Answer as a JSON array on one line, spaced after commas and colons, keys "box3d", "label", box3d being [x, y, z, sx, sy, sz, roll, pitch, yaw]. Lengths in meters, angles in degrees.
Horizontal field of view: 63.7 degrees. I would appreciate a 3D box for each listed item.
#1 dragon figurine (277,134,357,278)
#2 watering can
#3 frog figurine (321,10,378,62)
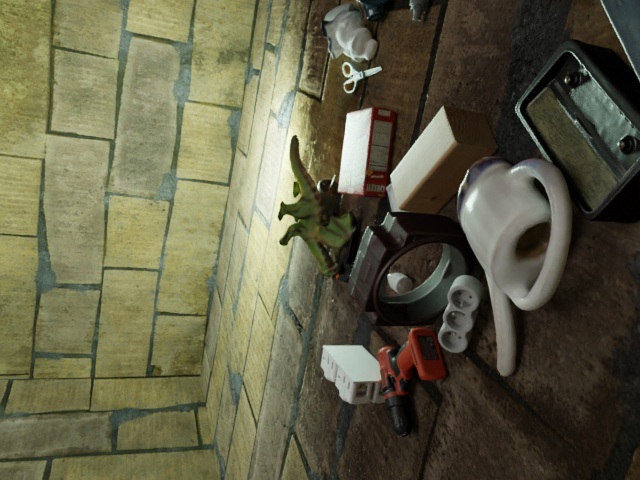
[{"box3d": [0.004, -0.072, 1.427, 0.244, 0.402, 0.124, 19, 33, 29], "label": "dragon figurine"}, {"box3d": [0.277, 0.023, 0.775, 0.104, 0.339, 0.229, -3, 37, -8], "label": "watering can"}, {"box3d": [0.100, -0.558, 1.414, 0.160, 0.134, 0.124, 19, 40, 35], "label": "frog figurine"}]
